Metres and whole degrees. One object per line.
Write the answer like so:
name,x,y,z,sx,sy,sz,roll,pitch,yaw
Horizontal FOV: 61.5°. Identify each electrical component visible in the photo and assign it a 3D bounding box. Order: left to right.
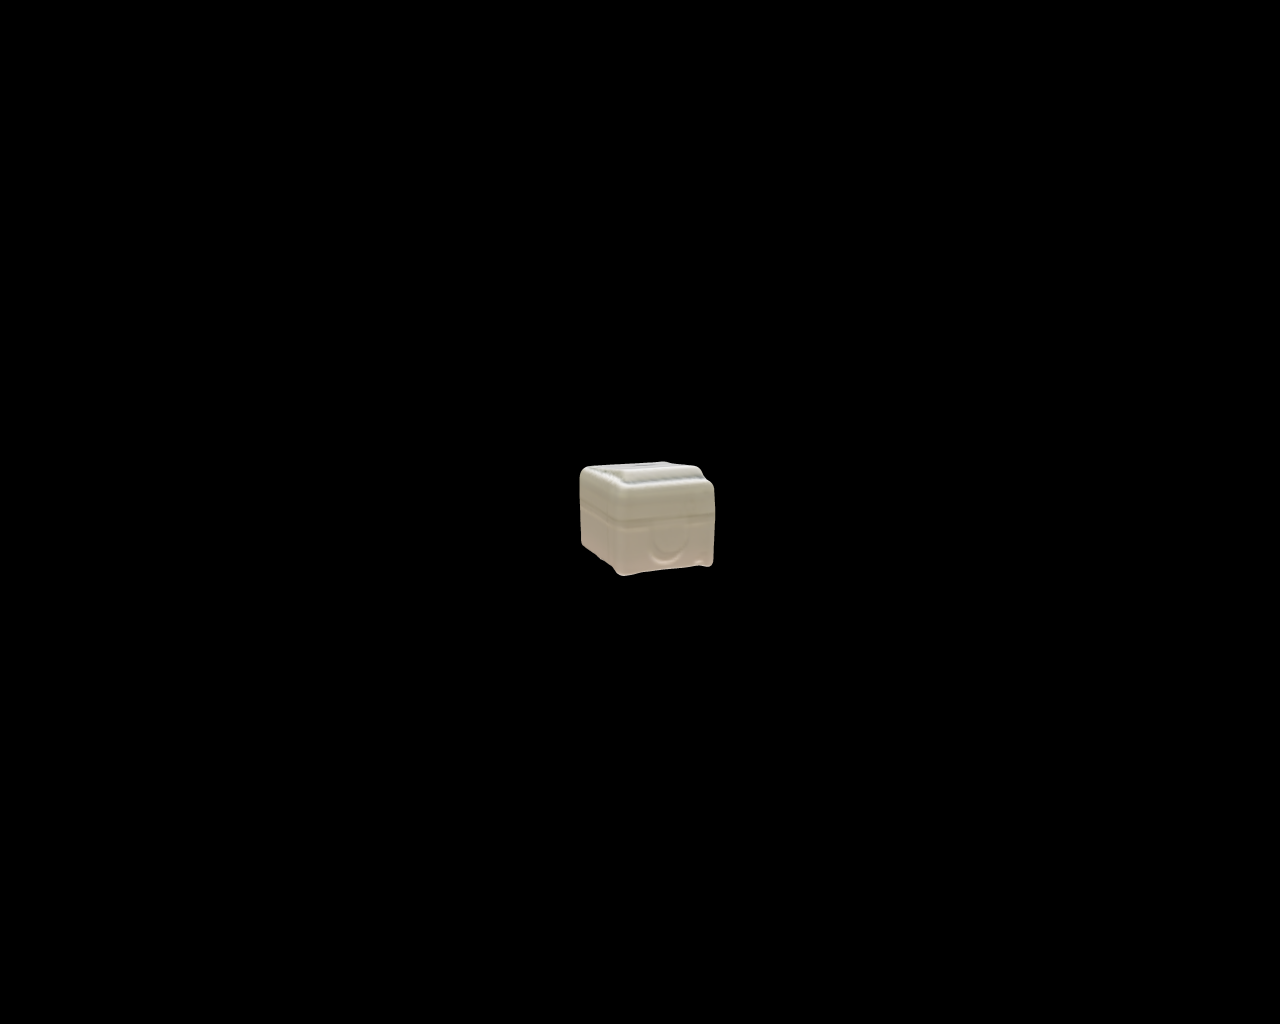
electrical component,0.001,-0.003,0.650,0.062,0.061,0.096,-4,13,-19
